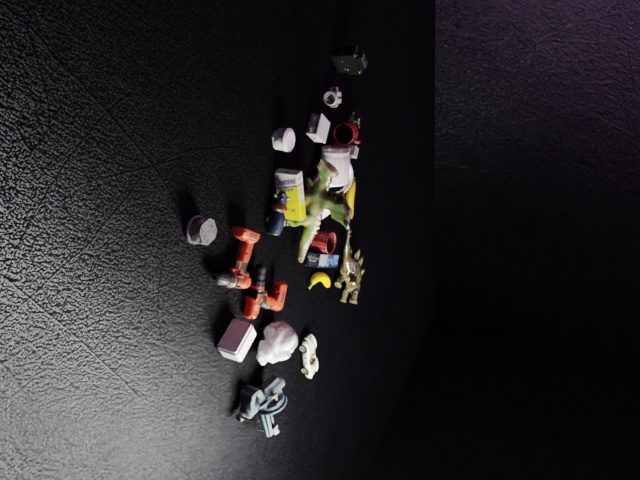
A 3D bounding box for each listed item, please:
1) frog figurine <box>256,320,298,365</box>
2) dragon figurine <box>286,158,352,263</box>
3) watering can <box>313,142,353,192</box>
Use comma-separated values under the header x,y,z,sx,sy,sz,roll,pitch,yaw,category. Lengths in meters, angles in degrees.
x,y,z,sx,sy,sz,roll,pitch,yaw,category
-0.159,0.362,1.811,0.161,0.121,0.138,-17,81,-53,frog figurine
0.006,-0.092,1.835,0.123,0.243,0.405,-21,115,-46,dragon figurine
0.035,-0.271,2.038,0.350,0.104,0.222,-17,113,-52,watering can
